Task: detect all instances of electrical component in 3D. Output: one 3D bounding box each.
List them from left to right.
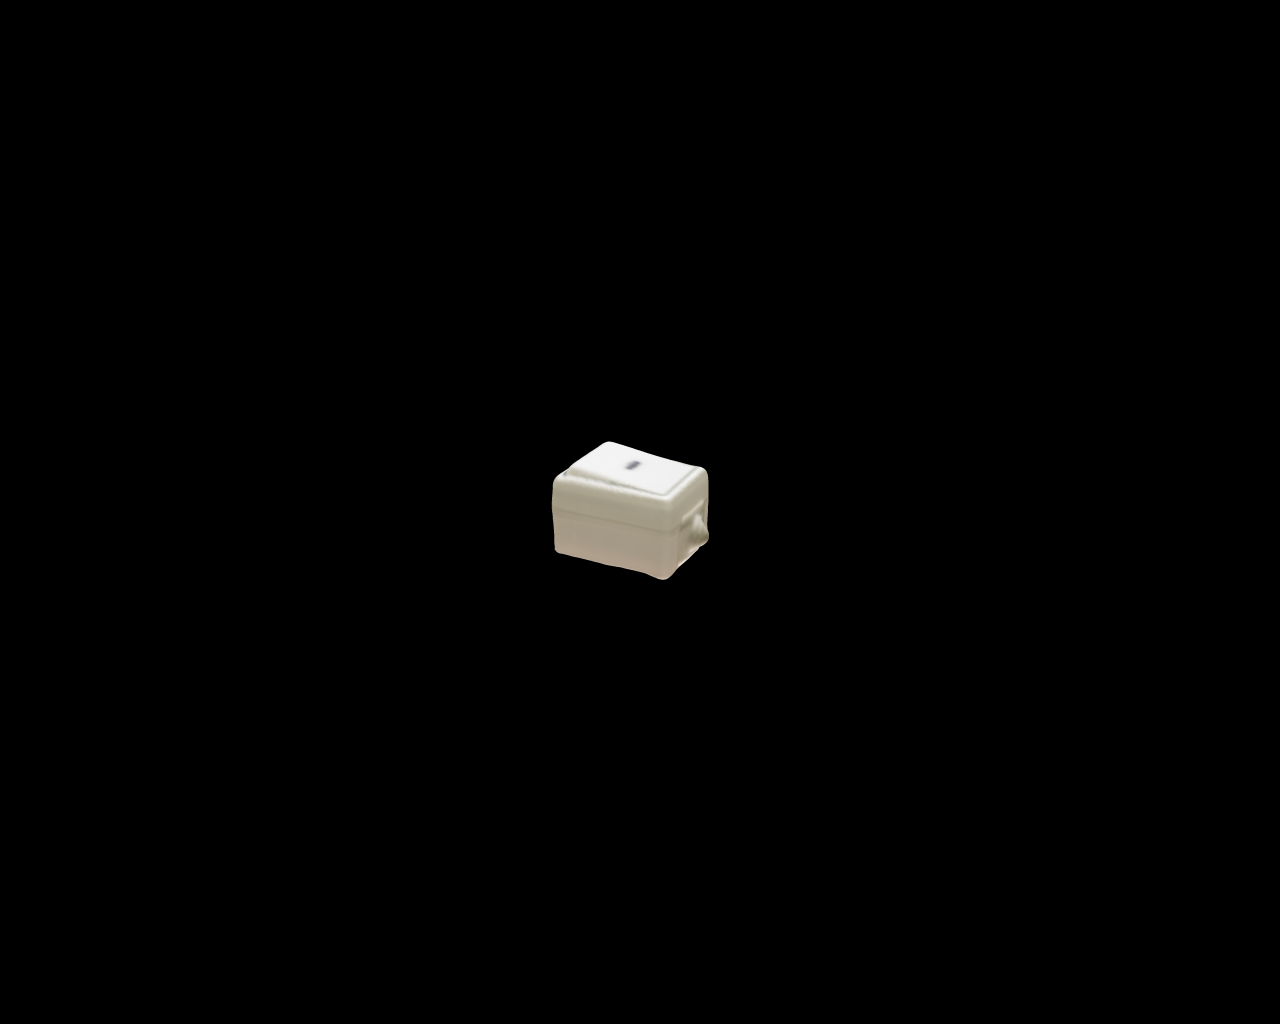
[{"bbox_3d":[0.001,-0.003,0.650,0.096,0.061,0.062,12,28,25],"label":"electrical component"}]
